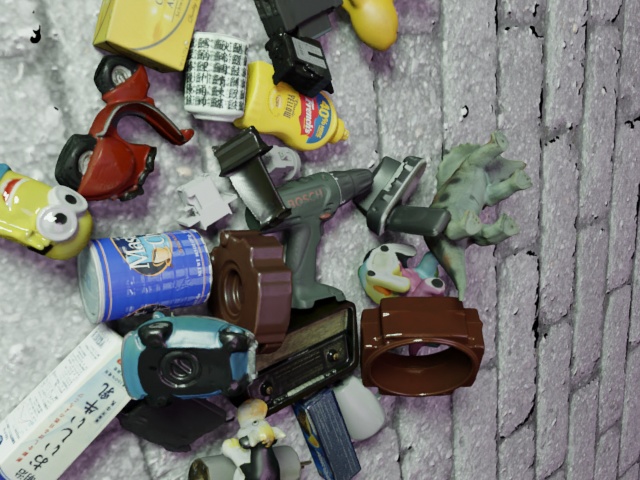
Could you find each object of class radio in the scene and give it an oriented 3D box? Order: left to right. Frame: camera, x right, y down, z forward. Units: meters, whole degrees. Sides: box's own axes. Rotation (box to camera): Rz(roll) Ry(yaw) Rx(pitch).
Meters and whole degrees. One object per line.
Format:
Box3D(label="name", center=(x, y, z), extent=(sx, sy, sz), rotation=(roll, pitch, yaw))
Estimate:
Box3D(label="radio", center=(-0.044, 0.184, 0.866), extent=(0.229, 0.073, 0.131), rotation=(-19, 111, -31))

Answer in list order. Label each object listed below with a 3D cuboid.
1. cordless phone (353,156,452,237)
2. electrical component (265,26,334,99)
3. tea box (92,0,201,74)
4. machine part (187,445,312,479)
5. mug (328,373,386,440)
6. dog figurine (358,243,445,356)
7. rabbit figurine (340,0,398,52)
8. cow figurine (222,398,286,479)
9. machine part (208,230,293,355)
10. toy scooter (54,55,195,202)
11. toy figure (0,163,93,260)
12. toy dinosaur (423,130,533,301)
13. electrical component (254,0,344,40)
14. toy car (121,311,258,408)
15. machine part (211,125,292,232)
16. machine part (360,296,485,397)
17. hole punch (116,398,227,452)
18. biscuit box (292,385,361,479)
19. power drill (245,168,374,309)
Box3D(label="cordless phone", center=(0.158, -0.071, 0.889), extent=(0.088, 0.184, 0.146), rotation=(45, 74, -30))
Box3D(label="electrical component", center=(-0.016, -0.242, 0.758), extent=(0.119, 0.048, 0.075), rotation=(9, 59, -40))
Box3D(label="tea box", center=(-0.198, -0.298, 0.644), extent=(0.098, 0.068, 0.169), rotation=(12, 95, -39))
Box3D(label="machine part", center=(-0.118, 0.376, 0.856), extent=(0.243, 0.079, 0.079), rotation=(7, 97, -38))
Box3D(label="mug", center=(0.068, 0.285, 0.973), extent=(0.109, 0.081, 0.107), rotation=(-42, 114, -23))
Box3D(label="dog figurine", center=(0.161, 0.121, 0.987), extent=(0.108, 0.192, 0.219), rotation=(-75, 169, -47))
Box3D(label="rabbit figurine", center=(0.091, -0.378, 0.807), extent=(0.162, 0.122, 0.173), rotation=(8, 96, -33))
Box3D(label="cow figurine", center=(-0.090, 0.316, 0.761), extent=(0.068, 0.098, 0.167), rotation=(-1, 99, -37))
Box3D(label="machine part", center=(-0.102, 0.071, 0.741), extent=(0.056, 0.180, 0.179), rotation=(-1, 101, -35))
Box3D(label="toy scooter", center=(-0.230, -0.120, 0.660), extent=(0.135, 0.075, 0.184), rotation=(25, 81, -37))
Box3D(label="toy figure", center=(-0.338, -0.039, 0.581), extent=(0.180, 0.089, 0.082), rotation=(20, 76, -15))
Box3D(label="toy dinosaur", center=(0.243, -0.047, 0.923), extent=(0.131, 0.192, 0.405), rotation=(42, 59, -8))
Box3D(label="electrical component", center=(-0.034, -0.350, 0.762), extent=(0.115, 0.058, 0.134), rotation=(-37, 120, -22))
Box3D(label="toy car", center=(-0.159, 0.136, 0.673), extent=(0.162, 0.103, 0.109), rotation=(-3, 110, -8))
Box3D(label="machine part", center=(-0.089, -0.081, 0.739), extent=(0.084, 0.039, 0.138), rotation=(-25, 93, 9))
Box3D(label="machine part", center=(0.169, 0.188, 0.917), extent=(0.202, 0.087, 0.200), rotation=(1, 137, 4))
Box3D(label="hole punch", center=(-0.207, 0.224, 0.760), extent=(0.116, 0.092, 0.142), rotation=(-35, 129, 13))
Box3D(label="biscuit box", center=(0.010, 0.345, 0.954), extent=(0.063, 0.059, 0.202), rotation=(-31, 117, -28))
Box3D(label="power drill", center=(-0.002, -0.003, 0.852), extent=(0.232, 0.086, 0.207), rotation=(-11, 111, -33))
